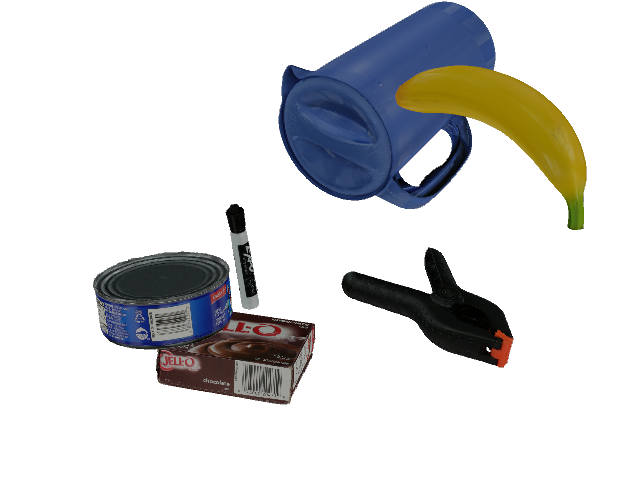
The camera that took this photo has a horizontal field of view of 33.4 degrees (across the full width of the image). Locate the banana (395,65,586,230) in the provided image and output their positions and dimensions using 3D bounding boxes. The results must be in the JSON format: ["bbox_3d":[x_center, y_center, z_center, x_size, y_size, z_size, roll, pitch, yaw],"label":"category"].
[{"bbox_3d":[0.126,-0.086,0.770,0.037,0.070,0.198,5,29,-44],"label":"banana"}]

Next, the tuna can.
[{"bbox_3d":[-0.099,0.037,0.676,0.086,0.034,0.086,-4,19,1],"label":"tuna can"}]

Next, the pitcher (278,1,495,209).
[{"bbox_3d":[0.085,-0.145,1.089,0.145,0.149,0.242,12,37,36],"label":"pitcher"}]

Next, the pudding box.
[{"bbox_3d":[-0.068,0.092,0.881,0.113,0.039,0.090,10,21,9],"label":"pudding box"}]

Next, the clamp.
[{"bbox_3d":[0.117,0.058,0.988,0.172,0.039,0.120,32,43,33],"label":"clamp"}]

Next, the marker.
[{"bbox_3d":[-0.081,0.017,1.111,0.020,0.121,0.020,-5,30,3],"label":"marker"}]
